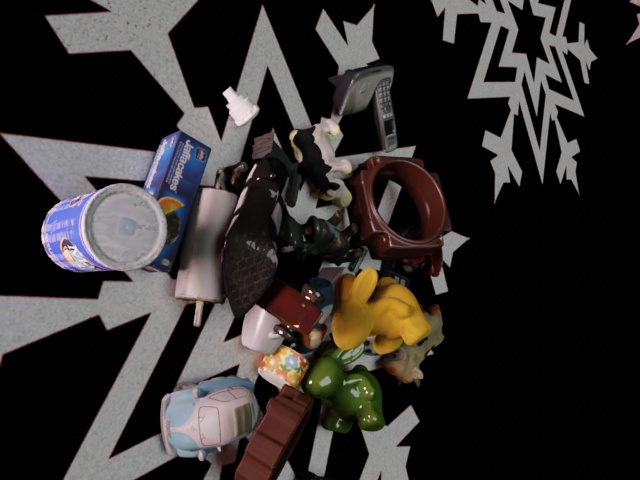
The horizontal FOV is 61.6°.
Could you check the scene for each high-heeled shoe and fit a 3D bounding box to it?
[{"bbox_3d":[-0.102,-0.010,0.834,0.086,0.145,0.248,17,90,-10],"label":"high-heeled shoe"}]

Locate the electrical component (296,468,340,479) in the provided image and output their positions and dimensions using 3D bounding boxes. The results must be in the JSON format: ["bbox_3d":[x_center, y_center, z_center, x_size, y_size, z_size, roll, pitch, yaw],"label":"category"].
[{"bbox_3d":[-0.007,0.487,0.953,0.114,0.058,0.134,34,64,-35],"label":"electrical component"}]

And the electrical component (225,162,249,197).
[{"bbox_3d":[-0.121,-0.080,0.897,0.078,0.045,0.102,-19,100,-42],"label":"electrical component"}]

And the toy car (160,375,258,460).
[{"bbox_3d":[-0.148,0.265,0.804,0.161,0.103,0.109,-3,90,-43],"label":"toy car"}]

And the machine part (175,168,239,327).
[{"bbox_3d":[-0.171,0.010,0.819,0.079,0.079,0.243,15,75,-43],"label":"machine part"}]

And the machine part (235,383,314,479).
[{"bbox_3d":[-0.071,0.317,0.846,0.179,0.056,0.179,-59,167,-24],"label":"machine part"}]

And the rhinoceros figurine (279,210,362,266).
[{"bbox_3d":[-0.002,-0.003,0.970,0.190,0.112,0.073,22,54,-54],"label":"rhinoceros figurine"}]

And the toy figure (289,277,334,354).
[{"bbox_3d":[-0.014,0.141,0.942,0.064,0.058,0.154,2,115,-19],"label":"toy figure"}]

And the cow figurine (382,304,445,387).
[{"bbox_3d":[0.202,0.231,1.165,0.195,0.086,0.127,-28,100,-43],"label":"cow figurine"}]

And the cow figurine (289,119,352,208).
[{"bbox_3d":[0.004,-0.133,1.007,0.098,0.068,0.167,-23,100,-37],"label":"cow figurine"}]

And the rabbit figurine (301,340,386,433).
[{"bbox_3d":[0.040,0.256,0.973,0.170,0.121,0.159,40,53,-38],"label":"rabbit figurine"}]

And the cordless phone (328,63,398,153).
[{"bbox_3d":[0.100,-0.261,1.105,0.146,0.089,0.184,-28,110,-42],"label":"cordless phone"}]

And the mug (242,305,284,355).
[{"bbox_3d":[-0.078,0.135,0.884,0.080,0.110,0.107,28,79,-39],"label":"mug"}]

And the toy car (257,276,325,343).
[{"bbox_3d":[-0.077,0.082,0.830,0.089,0.202,0.053,-54,148,-12],"label":"toy car"}]

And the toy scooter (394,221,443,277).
[{"bbox_3d":[0.223,0.027,1.203,0.184,0.075,0.135,-15,92,-47],"label":"toy scooter"}]

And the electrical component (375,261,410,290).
[{"bbox_3d":[0.153,0.090,1.150,0.074,0.048,0.119,30,68,-39],"label":"electrical component"}]

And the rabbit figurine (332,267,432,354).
[{"bbox_3d":[0.092,0.130,0.943,0.173,0.122,0.162,-14,87,-36],"label":"rabbit figurine"}]

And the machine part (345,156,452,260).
[{"bbox_3d":[0.158,-0.066,1.087,0.201,0.087,0.201,-1,70,-29],"label":"machine part"}]

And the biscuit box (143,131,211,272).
[{"bbox_3d":[-0.224,-0.056,0.783,0.062,0.059,0.202,29,67,-39],"label":"biscuit box"}]

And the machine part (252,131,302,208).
[{"bbox_3d":[-0.070,-0.123,0.938,0.138,0.039,0.084,56,43,-44],"label":"machine part"}]
